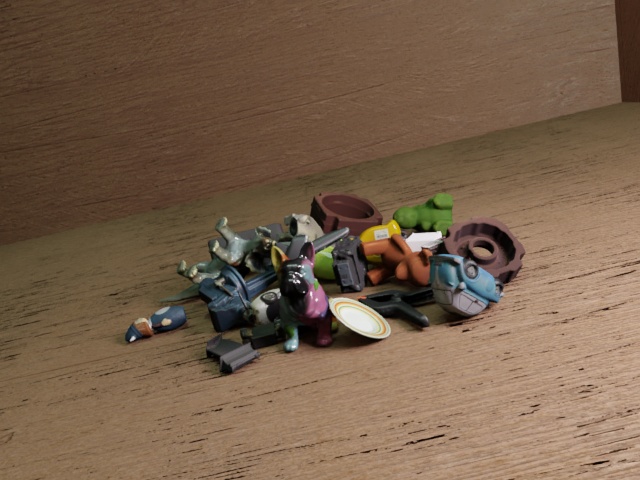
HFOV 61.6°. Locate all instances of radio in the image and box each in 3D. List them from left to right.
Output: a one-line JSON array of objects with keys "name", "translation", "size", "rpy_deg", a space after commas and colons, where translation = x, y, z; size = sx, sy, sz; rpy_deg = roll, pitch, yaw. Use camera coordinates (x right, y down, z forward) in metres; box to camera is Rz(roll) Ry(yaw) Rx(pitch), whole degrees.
[{"name": "radio", "translation": [-0.220, 0.029, 1.660], "size": [0.230, 0.073, 0.131], "rpy_deg": [-14, -25, -8]}]

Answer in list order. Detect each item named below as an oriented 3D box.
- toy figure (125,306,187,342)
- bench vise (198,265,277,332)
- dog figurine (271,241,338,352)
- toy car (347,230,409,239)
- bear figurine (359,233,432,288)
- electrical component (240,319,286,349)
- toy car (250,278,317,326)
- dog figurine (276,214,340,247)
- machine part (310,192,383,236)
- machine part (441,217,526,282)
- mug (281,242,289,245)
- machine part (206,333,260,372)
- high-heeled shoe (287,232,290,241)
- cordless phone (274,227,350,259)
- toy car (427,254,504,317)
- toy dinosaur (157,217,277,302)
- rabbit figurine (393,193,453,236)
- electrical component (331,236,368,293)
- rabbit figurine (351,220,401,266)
[{"name": "toy figure", "translation": [-0.409, 0.207, 1.329], "size": [0.154, 0.058, 0.064], "rpy_deg": [-18, -22, -12]}, {"name": "bench vise", "translation": [-0.183, 0.122, 1.329], "size": [0.240, 0.128, 0.224], "rpy_deg": [-29, 23, -31]}, {"name": "dog figurine", "translation": [-0.033, 0.102, 1.088], "size": [0.109, 0.219, 0.191], "rpy_deg": [-6, 17, 12]}, {"name": "toy car", "translation": [0.162, 0.003, 1.583], "size": [0.202, 0.053, 0.089], "rpy_deg": [-10, 10, -6]}, {"name": "bear figurine", "translation": [0.186, 0.063, 1.243], "size": [0.132, 0.120, 0.196], "rpy_deg": [-19, 21, -7]}, {"name": "electrical component", "translation": [-0.117, 0.196, 1.142], "size": [0.102, 0.045, 0.078], "rpy_deg": [-12, 17, 4]}, {"name": "toy car", "translation": [-0.077, 0.138, 1.257], "size": [0.056, 0.073, 0.202], "rpy_deg": [2, 22, 43]}, {"name": "dog figurine", "translation": [-0.005, -0.007, 1.498], "size": [0.190, 0.121, 0.172], "rpy_deg": [1, -24, -27]}, {"name": "machine part", "translation": [0.081, -0.071, 1.703], "size": [0.201, 0.087, 0.201], "rpy_deg": [0, 30, -21]}, {"name": "machine part", "translation": [0.357, 0.028, 1.188], "size": [0.179, 0.056, 0.179], "rpy_deg": [0, 49, 0]}, {"name": "mug", "translation": [-0.073, 0.040, 1.596], "size": [0.107, 0.080, 0.110], "rpy_deg": [-11, 3, -29]}, {"name": "machine part", "translation": [-0.187, 0.230, 1.096], "size": [0.084, 0.039, 0.139], "rpy_deg": [-29, 23, -31]}, {"name": "high-heeled shoe", "translation": [0.001, -0.032, 1.725], "size": [0.249, 0.086, 0.145], "rpy_deg": [-19, 4, -17]}, {"name": "cordless phone", "translation": [-0.015, 0.019, 1.331], "size": [0.184, 0.089, 0.146], "rpy_deg": [-26, -11, -8]}, {"name": "toy car", "translation": [0.275, 0.097, 1.049], "size": [0.109, 0.161, 0.103], "rpy_deg": [8, 68, 63]}, {"name": "toy dinosaur", "translation": [-0.261, 0.079, 1.488], "size": [0.405, 0.192, 0.131], "rpy_deg": [-40, 32, 26]}, {"name": "rabbit figurine", "translation": [0.299, -0.074, 1.588], "size": [0.170, 0.121, 0.159], "rpy_deg": [0, 2, 4]}, {"name": "electrical component", "translation": [0.076, 0.063, 1.324], "size": [0.058, 0.114, 0.134], "rpy_deg": [-12, 15, 21]}, {"name": "rabbit figurine", "translation": [0.152, 0.025, 1.459], "size": [0.162, 0.121, 0.173], "rpy_deg": [-19, 0, 12]}]
